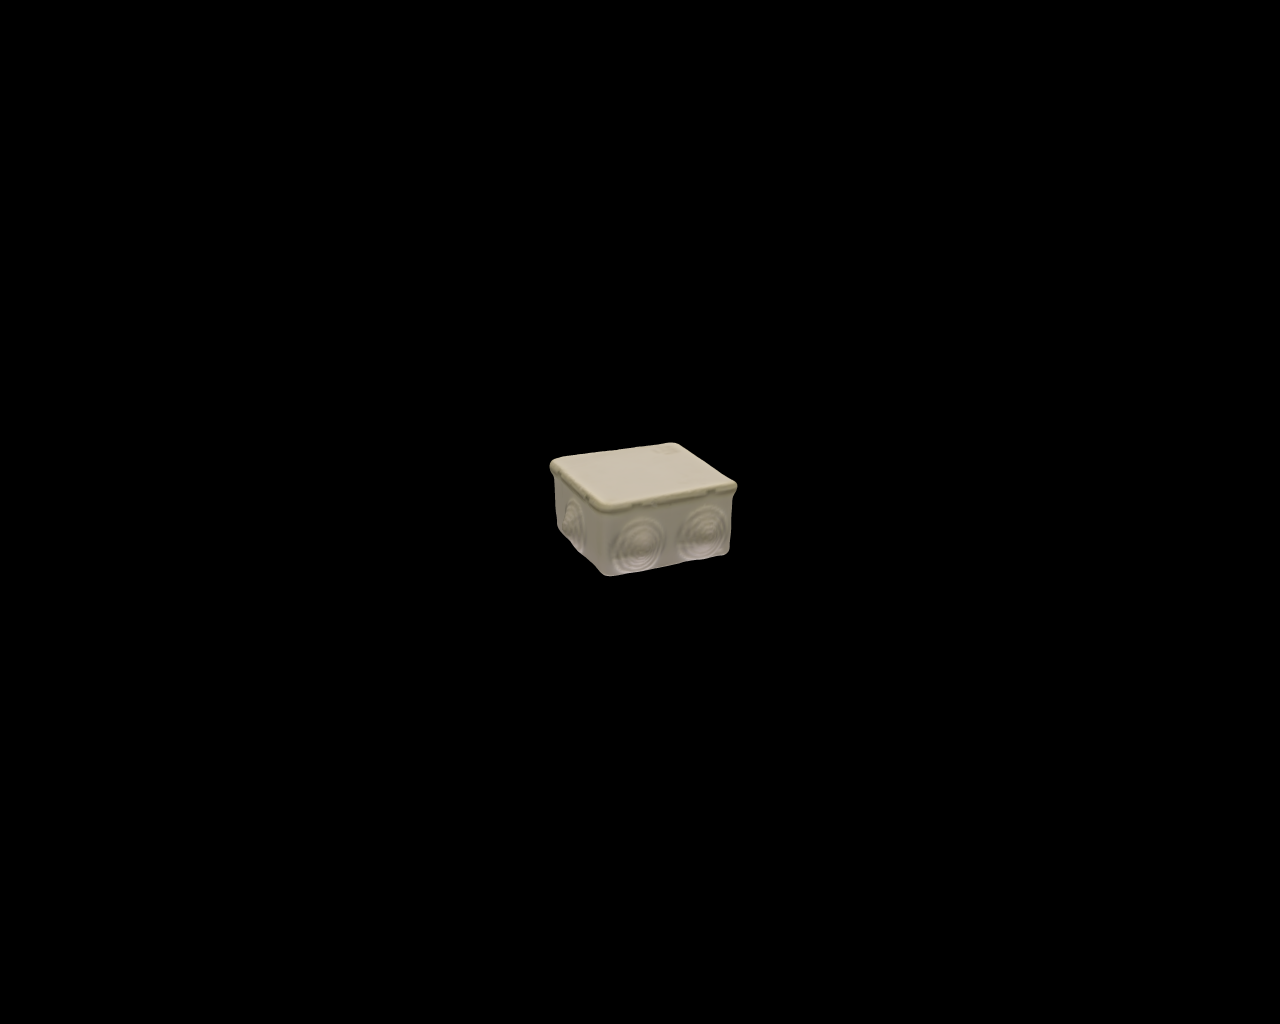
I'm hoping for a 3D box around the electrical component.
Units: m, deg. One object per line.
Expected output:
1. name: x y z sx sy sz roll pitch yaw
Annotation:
1. electrical component: 0.001 -0.003 0.650 0.100 0.048 0.100 -10 24 -22
